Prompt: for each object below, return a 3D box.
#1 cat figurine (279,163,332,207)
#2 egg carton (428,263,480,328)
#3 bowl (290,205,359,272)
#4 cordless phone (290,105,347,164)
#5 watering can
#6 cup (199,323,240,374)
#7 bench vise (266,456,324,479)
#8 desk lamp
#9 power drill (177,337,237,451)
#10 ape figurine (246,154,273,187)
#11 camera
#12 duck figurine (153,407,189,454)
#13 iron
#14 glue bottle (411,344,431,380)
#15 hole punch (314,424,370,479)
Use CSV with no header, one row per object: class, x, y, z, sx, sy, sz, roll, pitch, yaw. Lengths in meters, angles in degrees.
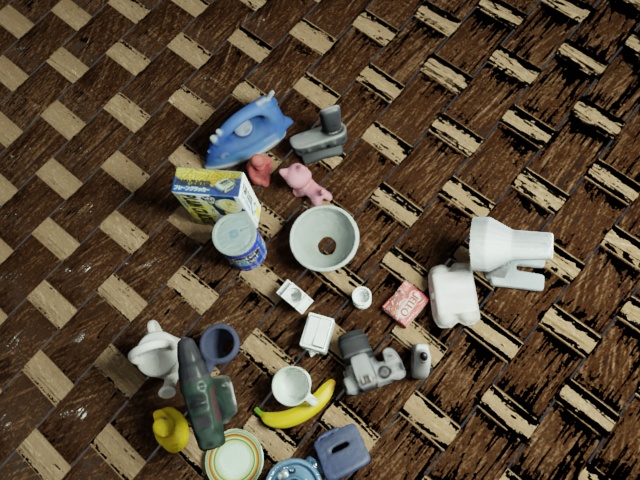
cat figurine,-0.035,-0.141,1.410,0.127,0.118,0.067,37,79,15
egg carton,0.306,0.128,1.322,0.107,0.069,0.150,-7,72,3
bowl,0.013,0.005,1.383,0.167,0.075,0.167,-1,72,4
cordless phone,-0.007,-0.275,1.415,0.147,0.185,0.094,-21,72,-2
watering can,-0.352,0.260,1.268,0.101,0.194,0.172,-42,74,-8
cup,-0.226,0.256,1.312,0.091,0.095,0.118,19,75,10
bench vise,-0.070,0.537,1.144,0.121,0.220,0.207,22,75,11
desk lamp,0.419,0.029,1.268,0.203,0.214,0.118,6,73,7
power drill,-0.244,0.331,1.229,0.075,0.208,0.229,-18,72,-1
ape figurine,-0.154,-0.186,1.448,0.078,0.092,0.076,-43,74,-9
camera,0.105,0.265,1.279,0.143,0.101,0.136,-20,72,-2
duck figurine,-0.340,0.422,1.273,0.077,0.086,0.104,-27,72,-4
iron,-0.201,-0.280,1.456,0.258,0.141,0.118,-36,73,-7
glue bottle,0.219,0.256,1.234,0.037,0.173,0.078,-1,72,5
hole punch,0.045,0.454,1.228,0.108,0.091,0.101,-26,72,-4
